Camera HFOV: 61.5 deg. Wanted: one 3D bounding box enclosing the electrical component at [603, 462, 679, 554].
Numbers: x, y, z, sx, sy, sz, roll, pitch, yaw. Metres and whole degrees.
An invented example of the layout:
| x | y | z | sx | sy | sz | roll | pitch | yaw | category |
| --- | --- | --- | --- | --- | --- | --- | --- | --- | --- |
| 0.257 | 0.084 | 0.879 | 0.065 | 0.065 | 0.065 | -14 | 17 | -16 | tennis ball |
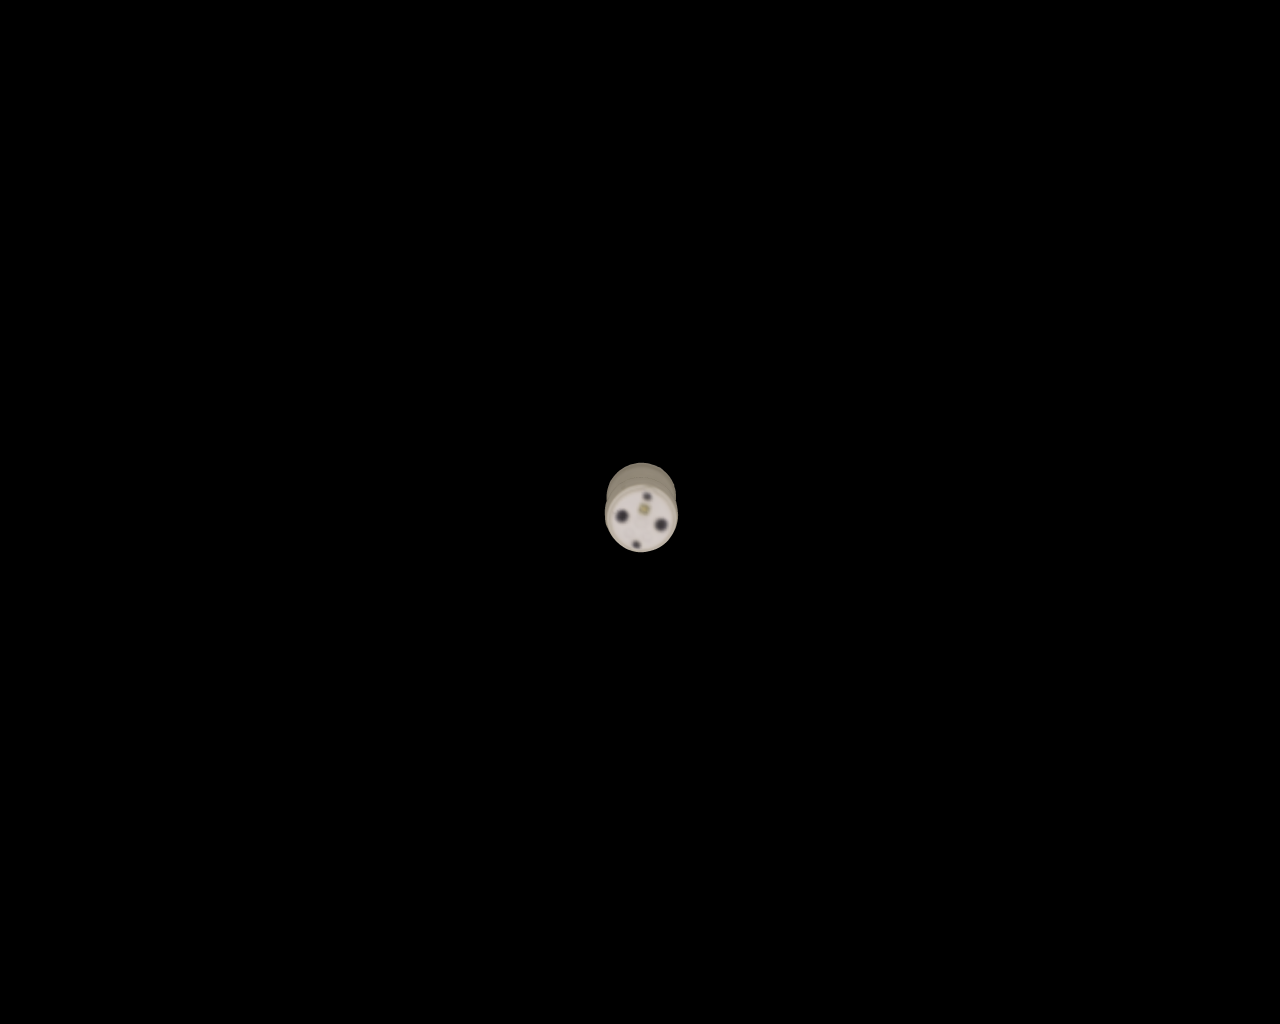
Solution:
| x | y | z | sx | sy | sz | roll | pitch | yaw | category |
| --- | --- | --- | --- | --- | --- | --- | --- | --- | --- |
| 0.001 | -0.003 | 0.650 | 0.045 | 0.044 | 0.055 | 0 | 16 | 0 | electrical component |
